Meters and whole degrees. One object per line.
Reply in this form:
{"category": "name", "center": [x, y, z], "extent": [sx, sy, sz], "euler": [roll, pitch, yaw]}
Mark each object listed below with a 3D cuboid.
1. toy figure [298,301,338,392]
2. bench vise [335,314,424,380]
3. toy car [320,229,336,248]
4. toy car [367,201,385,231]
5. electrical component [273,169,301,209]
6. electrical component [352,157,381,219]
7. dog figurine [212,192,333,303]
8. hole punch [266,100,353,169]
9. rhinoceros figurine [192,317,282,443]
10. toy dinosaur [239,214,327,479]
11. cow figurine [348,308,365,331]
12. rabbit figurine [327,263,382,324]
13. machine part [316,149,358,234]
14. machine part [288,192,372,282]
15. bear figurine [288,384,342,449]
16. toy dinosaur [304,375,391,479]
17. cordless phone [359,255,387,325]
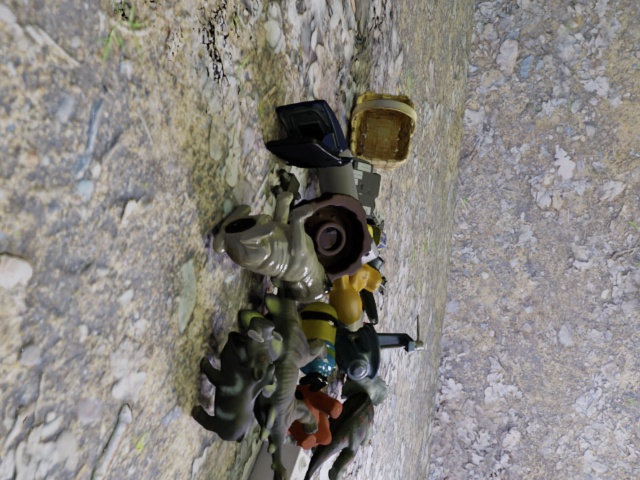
{"category": "toy figure", "center": [-0.004, 0.212, 1.097], "extent": [0.082, 0.089, 0.180], "euler": [74, 10, -48]}
{"category": "bench vise", "center": [0.107, 0.231, 1.198], "extent": [0.224, 0.241, 0.128], "euler": [-148, -123, -75]}
{"category": "toy car", "center": [-0.002, -0.003, 1.135], "extent": [0.202, 0.053, 0.089], "euler": [-26, 99, -66]}
{"category": "toy car", "center": [0.115, -0.069, 1.374], "extent": [0.201, 0.074, 0.056], "euler": [52, 49, -60]}
{"category": "electrical component", "center": [-0.060, -0.090, 1.011], "extent": [0.094, 0.021, 0.063], "euler": [57, 44, -58]}
{"category": "electrical component", "center": [0.078, -0.120, 1.228], "extent": [0.115, 0.058, 0.134], "euler": [11, 86, -35]}
{"category": "dog figurine", "center": [-0.072, 0.041, 0.862], "extent": [0.121, 0.172, 0.190], "euler": [-126, -158, -59]}
{"category": "hole punch", "center": [-0.019, -0.184, 0.956], "extent": [0.115, 0.142, 0.092], "euler": [31, 62, -53]}
{"category": "rhinoceros figurine", "center": [-0.121, 0.208, 0.817], "extent": [0.073, 0.112, 0.190], "euler": [23, 81, -57]}
{"category": "toy dinosaur", "center": [-0.072, 0.198, 0.956], "extent": [0.198, 0.105, 0.471], "euler": [25, 62, -62]}
{"category": "cow figurine", "center": [0.073, 0.240, 1.350], "extent": [0.127, 0.086, 0.194], "euler": [-3, 96, -64]}
{"category": "rabbit figurine", "center": [0.061, 0.103, 1.193], "extent": [0.162, 0.122, 0.173], "euler": [58, 24, -32]}
{"category": "machine part", "center": [0.038, -0.101, 1.117], "extent": [0.079, 0.079, 0.243], "euler": [5, 75, -68]}
{"category": "machine part", "center": [0.013, -0.005, 1.024], "extent": [0.179, 0.056, 0.179], "euler": [-5, 102, -24]}
{"category": "bear figurine", "center": [-0.014, 0.388, 1.123], "extent": [0.120, 0.132, 0.195], "euler": [-42, 135, -22]}
{"category": "toy dinosaur", "center": [0.069, 0.432, 1.279], "extent": [0.405, 0.131, 0.192], "euler": [-25, 131, -70]}
{"category": "cordless phone", "center": [0.131, 0.131, 1.367], "extent": [0.146, 0.089, 0.184], "euler": [41, 33, -63]}
